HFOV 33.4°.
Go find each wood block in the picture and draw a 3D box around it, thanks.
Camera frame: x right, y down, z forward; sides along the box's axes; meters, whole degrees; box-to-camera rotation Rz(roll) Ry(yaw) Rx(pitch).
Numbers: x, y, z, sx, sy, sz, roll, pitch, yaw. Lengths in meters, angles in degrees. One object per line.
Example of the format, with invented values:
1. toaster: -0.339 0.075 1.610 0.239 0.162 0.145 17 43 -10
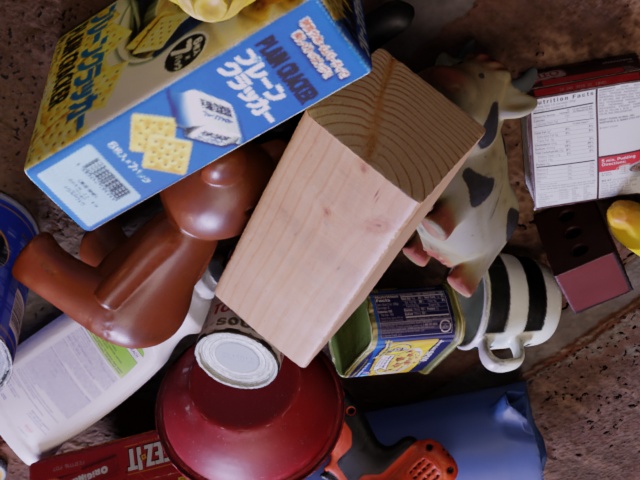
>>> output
1. wood block: 0.013 -0.015 0.722 0.090 0.090 0.206 40 140 7

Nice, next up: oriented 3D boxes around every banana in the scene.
1. banana: 0.293 0.008 0.881 0.197 0.070 0.037 28 91 -27

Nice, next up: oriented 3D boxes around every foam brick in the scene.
1. foam brick: 0.214 0.010 0.870 0.053 0.078 0.051 -25 128 15

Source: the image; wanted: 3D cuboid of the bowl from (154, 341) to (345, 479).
1. bowl: -0.060 0.127 0.881 0.162 0.162 0.055 -4 146 0

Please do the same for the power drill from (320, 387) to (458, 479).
1. power drill: 0.000 0.200 0.949 0.184 0.057 0.188 -44 80 3

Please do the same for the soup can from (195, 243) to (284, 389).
1. soup can: -0.052 0.056 0.831 0.068 0.102 0.068 9 135 9

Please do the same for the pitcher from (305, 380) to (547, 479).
1. pitcher: 0.095 0.224 1.023 0.243 0.145 0.149 -10 87 9

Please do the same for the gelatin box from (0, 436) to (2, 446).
1. gelatin box: -0.334 0.165 0.975 0.089 0.073 0.030 33 121 -28

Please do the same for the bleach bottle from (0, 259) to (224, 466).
1. bleach bottle: -0.178 0.096 0.919 0.251 0.068 0.102 -32 100 21

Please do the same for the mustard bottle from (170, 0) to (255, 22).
1. mustard bottle: -0.060 -0.179 0.604 0.096 0.191 0.058 -2 132 -3

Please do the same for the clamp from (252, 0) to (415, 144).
1. clamp: -0.025 -0.091 0.790 0.210 0.036 0.164 -9 137 7

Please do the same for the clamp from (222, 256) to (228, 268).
1. clamp: -0.006 0.001 0.864 0.120 0.039 0.172 9 140 -17

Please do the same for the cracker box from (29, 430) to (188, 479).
1. cracker box: -0.146 0.233 0.998 0.164 0.072 0.213 -17 157 10

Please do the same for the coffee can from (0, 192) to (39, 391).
1. coffee can: -0.277 0.040 0.821 0.103 0.140 0.103 -2 132 -2

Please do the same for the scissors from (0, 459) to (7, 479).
1. scissors: -0.394 0.257 1.091 0.096 0.016 0.202 28 124 -26

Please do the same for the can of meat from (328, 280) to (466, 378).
1. can of meat: 0.063 0.079 0.909 0.083 0.057 0.102 -3 153 -21

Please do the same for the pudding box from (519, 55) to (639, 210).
1. pudding box: 0.201 -0.081 0.815 0.090 0.039 0.113 -8 130 6
